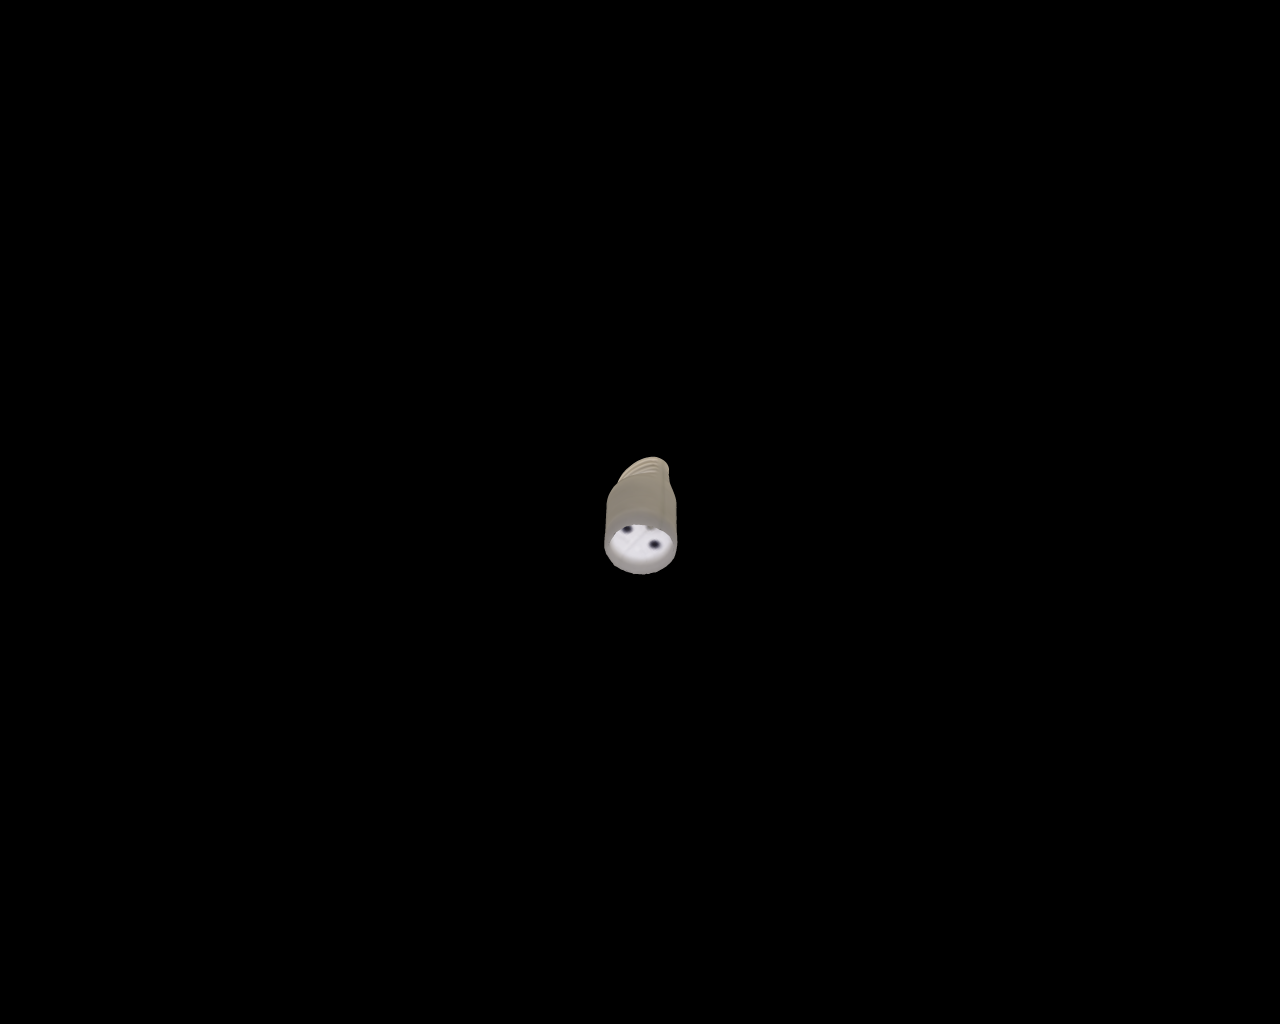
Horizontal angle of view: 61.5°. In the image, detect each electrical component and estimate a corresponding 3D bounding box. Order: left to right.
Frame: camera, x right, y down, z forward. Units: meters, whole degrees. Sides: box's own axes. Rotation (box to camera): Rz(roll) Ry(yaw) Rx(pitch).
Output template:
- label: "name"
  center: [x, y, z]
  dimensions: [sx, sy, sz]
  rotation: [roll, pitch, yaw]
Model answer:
- label: "electrical component"
  center: [0.001, -0.003, 0.650]
  dimensions: [0.043, 0.043, 0.081]
  rotation: [0, 39, 0]
